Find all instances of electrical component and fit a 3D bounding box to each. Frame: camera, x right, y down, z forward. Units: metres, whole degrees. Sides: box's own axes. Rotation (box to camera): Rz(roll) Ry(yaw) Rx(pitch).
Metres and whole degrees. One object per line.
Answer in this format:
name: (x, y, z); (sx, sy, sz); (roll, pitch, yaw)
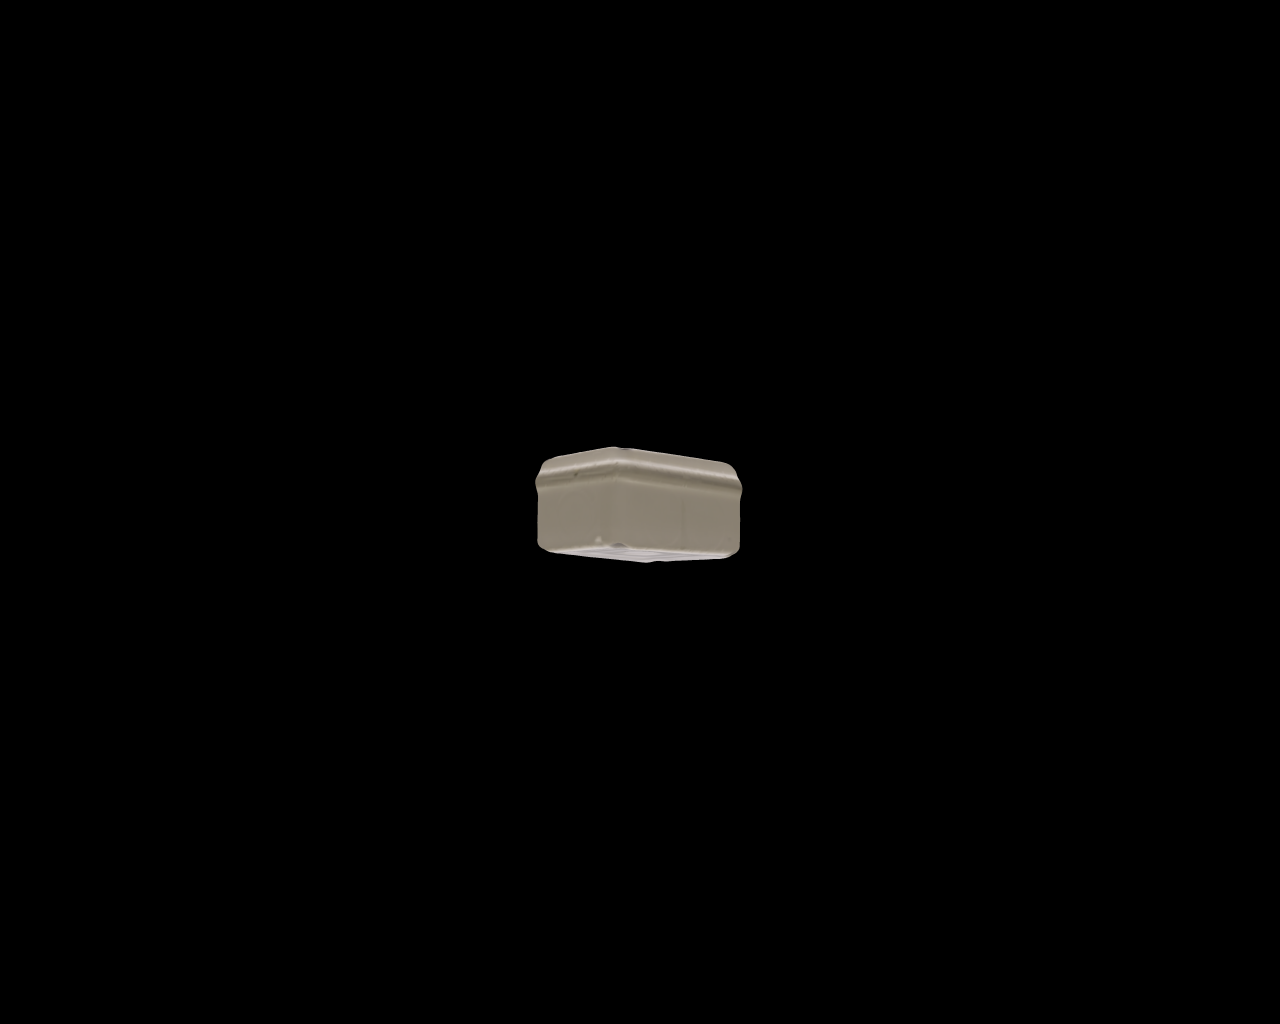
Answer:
electrical component: (0.001, -0.003, 0.650); (0.078, 0.057, 0.113); (-6, -9, 43)
